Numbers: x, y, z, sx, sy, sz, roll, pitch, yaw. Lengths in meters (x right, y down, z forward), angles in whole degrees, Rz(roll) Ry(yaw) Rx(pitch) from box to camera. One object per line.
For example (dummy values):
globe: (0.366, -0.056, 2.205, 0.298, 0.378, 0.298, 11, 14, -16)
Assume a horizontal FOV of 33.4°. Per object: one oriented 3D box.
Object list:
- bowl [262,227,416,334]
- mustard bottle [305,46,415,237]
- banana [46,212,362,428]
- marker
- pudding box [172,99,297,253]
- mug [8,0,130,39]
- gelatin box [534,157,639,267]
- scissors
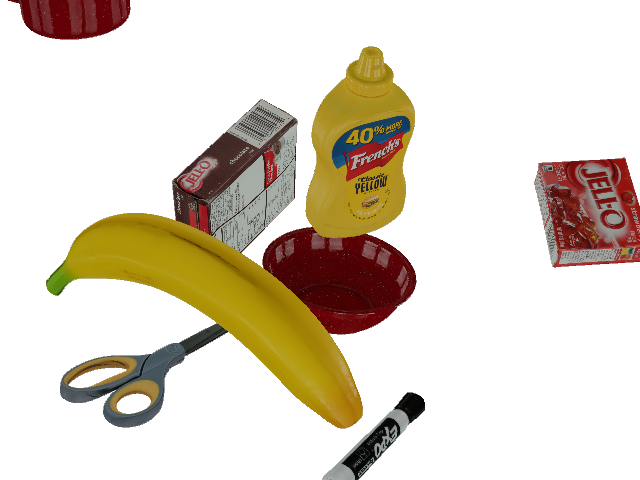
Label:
bowl: (0.017, 0.050, 1.121, 0.162, 0.055, 0.162, 6, 32, -4)
mustard bottle: (0.038, -0.091, 0.969, 0.096, 0.192, 0.058, -15, 47, -19)
banana: (-0.059, 0.031, 0.567, 0.198, 0.070, 0.037, 24, 37, 19)
marker: (0.041, 0.144, 0.767, 0.020, 0.020, 0.120, 0, 23, 37)
pudding box: (-0.062, -0.037, 0.803, 0.039, 0.090, 0.113, 30, 53, 21)
mug: (-0.197, -0.201, 0.790, 0.117, 0.081, 0.093, 1, 36, 1)
gelatin box: (0.216, -0.024, 0.855, 0.073, 0.089, 0.030, -3, -34, -1)
scissors: (-0.127, 0.113, 0.937, 0.201, 0.016, 0.096, -14, 37, -32)
